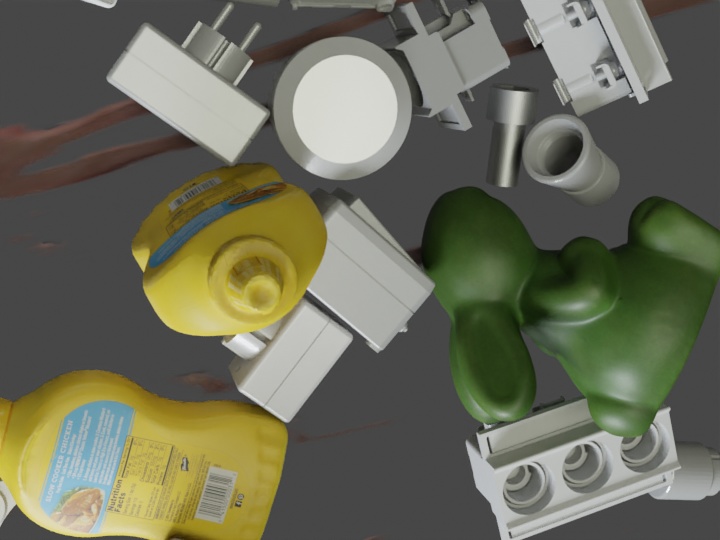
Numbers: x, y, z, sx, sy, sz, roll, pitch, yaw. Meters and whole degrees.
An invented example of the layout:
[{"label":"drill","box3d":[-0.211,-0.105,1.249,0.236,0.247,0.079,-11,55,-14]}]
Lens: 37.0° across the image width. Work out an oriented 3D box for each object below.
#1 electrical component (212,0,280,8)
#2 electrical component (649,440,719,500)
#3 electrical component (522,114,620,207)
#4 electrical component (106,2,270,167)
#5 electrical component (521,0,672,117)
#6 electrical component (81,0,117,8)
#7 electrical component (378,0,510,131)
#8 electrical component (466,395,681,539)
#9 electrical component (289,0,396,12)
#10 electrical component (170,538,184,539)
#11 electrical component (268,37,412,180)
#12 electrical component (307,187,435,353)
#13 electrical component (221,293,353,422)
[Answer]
[{"label":"electrical component","box3d":[-0.079,-0.190,0.592,0.077,0.043,0.079,5,100,-16]},{"label":"electrical component","box3d":[0.233,0.139,0.745,0.078,0.040,0.040,5,100,-15]},{"label":"electrical component","box3d":[0.134,-0.064,0.666,0.065,0.044,0.044,25,95,-52]},{"label":"electrical component","box3d":[-0.086,-0.113,0.602,0.083,0.047,0.075,35,91,-14]},{"label":"electrical component","box3d":[0.131,-0.159,0.640,0.063,0.078,0.121,-23,109,22]},{"label":"electrical component","box3d":[-0.163,-0.201,0.537,0.109,0.056,0.108,11,100,-51]},{"label":"electrical component","box3d":[0.051,-0.127,0.641,0.064,0.042,0.081,-31,108,-8]},{"label":"electrical component","box3d":[0.137,0.118,0.704,0.121,0.063,0.078,-17,105,-11]},{"label":"electrical component","box3d":[-0.006,-0.186,0.594,0.062,0.096,0.061,-2,74,-14]},{"label":"electrical component","box3d":[-0.085,0.219,0.644,0.109,0.056,0.108,20,132,-20]},{"label":"electrical component","box3d":[-0.014,-0.095,0.625,0.080,0.051,0.080,-3,102,-14]},{"label":"electrical component","box3d":[0.000,0.000,0.643,0.096,0.062,0.061,41,89,-19]},{"label":"electrical component","box3d":[-0.057,0.039,0.645,0.077,0.047,0.065,37,91,-19]}]
